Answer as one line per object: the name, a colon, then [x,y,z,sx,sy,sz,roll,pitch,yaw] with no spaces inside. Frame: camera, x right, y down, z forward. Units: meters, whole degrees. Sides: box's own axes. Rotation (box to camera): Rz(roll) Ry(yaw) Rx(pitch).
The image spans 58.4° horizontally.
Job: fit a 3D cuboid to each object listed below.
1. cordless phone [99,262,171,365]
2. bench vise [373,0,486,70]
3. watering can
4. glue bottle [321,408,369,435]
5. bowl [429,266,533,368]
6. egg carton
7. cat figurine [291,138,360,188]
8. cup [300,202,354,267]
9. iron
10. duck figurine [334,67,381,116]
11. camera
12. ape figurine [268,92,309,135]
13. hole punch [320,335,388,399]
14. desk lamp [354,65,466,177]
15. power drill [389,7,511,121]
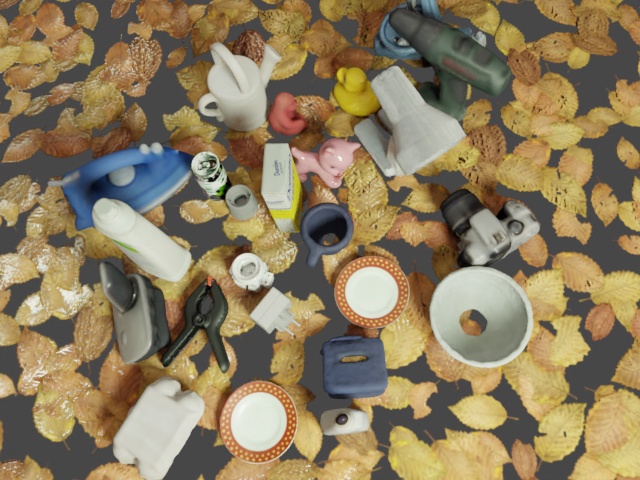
cordless phone: [-0.319,0.118,0.935,0.094,0.185,0.147,-18,71,-3]
bench vise: [0.206,-0.414,1.070,0.207,0.220,0.121,-4,71,2]
watering can: [-0.152,-0.298,1.064,0.100,0.194,0.173,29,75,13]
glue bottle: [0.036,0.274,0.867,0.078,0.173,0.037,-5,71,2]
bowl: [0.262,0.133,0.955,0.167,0.075,0.167,-1,71,3]
egg carton: [-0.261,0.303,0.929,0.107,0.069,0.150,27,75,12]
cat figurine: [0.007,-0.150,1.044,0.127,0.118,0.067,8,72,6]
cup: [0.009,0.004,1.003,0.091,0.095,0.118,21,74,10]
iron: [-0.353,-0.123,1.043,0.258,0.141,0.118,-27,71,-6]
duck figurine: [0.073,-0.294,1.107,0.104,0.086,0.077,37,77,14]
camera: [0.285,-0.033,0.997,0.143,0.101,0.136,-30,72,-7]
ape figurine: [-0.064,-0.248,1.096,0.076,0.092,0.078,-8,71,1]
hole punch: [0.053,0.205,0.933,0.108,0.091,0.101,-5,71,2]
desk lamp: [0.146,-0.191,1.000,0.118,0.213,0.203,-33,72,-8]
power drill: [0.222,-0.305,1.037,0.229,0.208,0.076,27,75,12]
